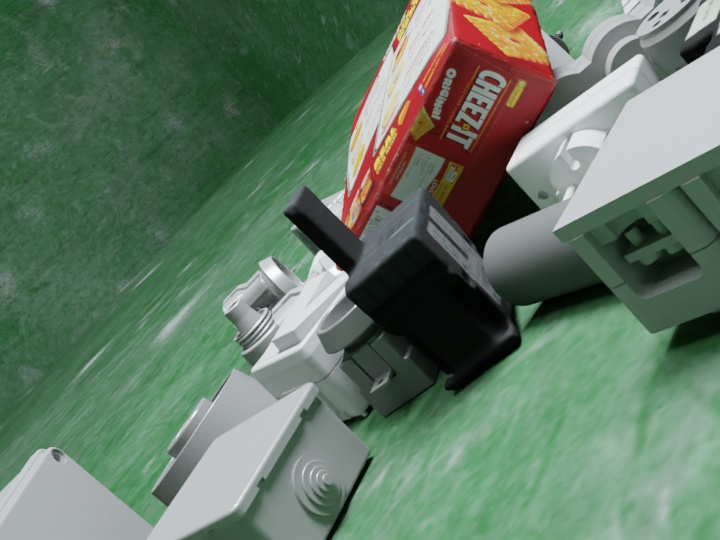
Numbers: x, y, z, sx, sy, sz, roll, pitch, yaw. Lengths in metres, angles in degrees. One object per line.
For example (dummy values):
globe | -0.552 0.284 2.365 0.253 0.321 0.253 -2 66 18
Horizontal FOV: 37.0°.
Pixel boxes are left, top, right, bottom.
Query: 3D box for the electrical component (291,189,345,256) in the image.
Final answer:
electrical component | -0.011 -0.050 0.971 0.075 0.047 0.083 -47 11 -19

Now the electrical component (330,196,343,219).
electrical component | 0.022 -0.049 0.837 0.073 0.052 0.138 -46 11 -10

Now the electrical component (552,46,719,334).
electrical component | 0.151 -0.044 0.356 0.150 0.061 0.089 -31 18 49

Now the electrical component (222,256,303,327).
electrical component | -0.076 0.026 0.898 0.057 0.058 0.078 -46 11 4

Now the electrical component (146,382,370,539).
electrical component | -0.050 0.113 0.520 0.100 0.048 0.099 -34 15 40

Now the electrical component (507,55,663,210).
electrical component | 0.118 -0.054 0.542 0.083 0.047 0.075 -35 14 38

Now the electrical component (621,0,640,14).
electrical component | 0.204 -0.179 0.697 0.055 0.048 0.066 -47 9 24

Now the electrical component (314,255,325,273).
electrical component | 0.000 0.000 0.760 0.055 0.045 0.045 -29 19 51

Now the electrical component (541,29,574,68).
electrical component | 0.112 -0.140 0.830 0.108 0.060 0.108 -42 12 11

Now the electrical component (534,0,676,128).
electrical component | 0.157 -0.116 0.611 0.138 0.052 0.073 -41 12 14

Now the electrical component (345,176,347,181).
electrical component | 0.020 -0.070 0.912 0.045 0.055 0.045 -42 12 11

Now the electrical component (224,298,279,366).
electrical component | -0.073 0.048 0.797 0.048 0.062 0.048 -42 12 11

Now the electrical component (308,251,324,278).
electrical component | -0.017 0.000 0.833 0.040 0.040 0.078 -41 12 16

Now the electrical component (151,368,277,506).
electrical component | -0.080 0.111 0.655 0.099 0.064 0.099 -55 4 6

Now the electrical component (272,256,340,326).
electrical component | -0.018 0.026 0.702 0.057 0.058 0.078 -47 12 2

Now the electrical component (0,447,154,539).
electrical component | -0.150 0.161 0.546 0.056 0.109 0.108 -44 11 14

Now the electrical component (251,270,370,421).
electrical component | -0.017 0.045 0.617 0.062 0.061 0.096 -28 19 53

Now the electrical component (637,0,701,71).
electrical component | 0.171 -0.110 0.535 0.045 0.055 0.045 -43 12 11

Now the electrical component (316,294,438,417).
electrical component | 0.011 0.037 0.564 0.048 0.055 0.066 -38 13 28
